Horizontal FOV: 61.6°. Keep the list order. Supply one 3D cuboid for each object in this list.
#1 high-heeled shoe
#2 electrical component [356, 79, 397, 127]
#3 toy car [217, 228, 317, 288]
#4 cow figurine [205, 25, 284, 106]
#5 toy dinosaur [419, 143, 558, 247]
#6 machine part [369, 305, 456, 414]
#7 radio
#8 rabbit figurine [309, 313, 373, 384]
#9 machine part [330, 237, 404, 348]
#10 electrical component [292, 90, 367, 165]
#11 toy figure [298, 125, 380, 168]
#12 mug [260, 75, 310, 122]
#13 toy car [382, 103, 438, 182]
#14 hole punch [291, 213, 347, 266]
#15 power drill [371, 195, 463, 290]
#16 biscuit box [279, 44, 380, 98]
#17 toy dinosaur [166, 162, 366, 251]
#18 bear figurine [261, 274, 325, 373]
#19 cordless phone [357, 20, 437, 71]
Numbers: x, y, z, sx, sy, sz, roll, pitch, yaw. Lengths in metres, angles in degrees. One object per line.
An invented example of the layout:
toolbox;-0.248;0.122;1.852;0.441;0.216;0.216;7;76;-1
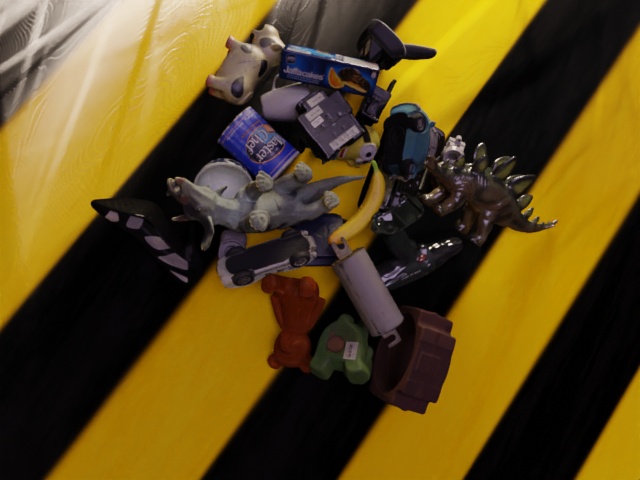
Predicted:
high-heeled shoe;-0.351;0.004;1.096;0.249;0.086;0.145;16;114;6
electrical component;0.126;-0.313;1.202;0.048;0.075;0.119;27;85;-10
toy car;-0.104;0.036;1.063;0.202;0.056;0.073;-18;60;-9
cow figurine;-0.145;-0.373;1.143;0.127;0.085;0.195;27;79;-3
toy dinosaur;0.377;-0.087;1.184;0.471;0.105;0.198;28;107;-39
machine part;0.189;0.243;1.114;0.087;0.201;0.201;21;82;-14
radio;0.184;-0.158;1.204;0.131;0.073;0.229;22;83;-9
rabbit figurine;0.057;0.236;1.127;0.121;0.170;0.159;-7;56;17
machine part;0.096;0.103;1.075;0.079;0.079;0.243;-31;92;-12
electrical component;0.013;-0.239;1.101;0.115;0.058;0.134;-37;91;-18
toy figure;0.044;-0.217;1.176;0.180;0.082;0.089;7;82;-9
mug;-0.076;-0.302;1.154;0.107;0.081;0.109;-11;102;-6
toy car;0.196;-0.200;1.125;0.103;0.109;0.161;2;95;-30
hole punch;-0.002;-0.003;1.149;0.142;0.092;0.115;-2;83;-9
power drill;0.199;0.003;1.157;0.232;0.207;0.086;-30;50;-5
biscuit box;0.018;-0.348;1.107;0.203;0.059;0.062;11;120;-4
toy dinosaur;-0.101;-0.067;1.071;0.405;0.192;0.131;-8;85;-41
bear figurine;-0.061;0.173;1.107;0.120;0.132;0.195;7;80;16
cordless phone;0.181;-0.419;1.182;0.184;0.147;0.088;1;94;-9
